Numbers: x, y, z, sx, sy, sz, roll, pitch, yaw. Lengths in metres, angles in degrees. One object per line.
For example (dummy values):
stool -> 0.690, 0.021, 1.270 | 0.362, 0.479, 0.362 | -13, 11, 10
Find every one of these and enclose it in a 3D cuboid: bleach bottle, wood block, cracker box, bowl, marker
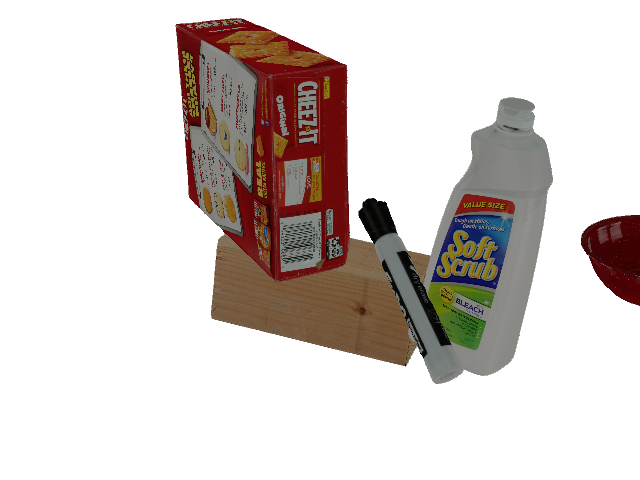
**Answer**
bleach bottle -> 0.145, -0.007, 0.943 | 0.103, 0.251, 0.067 | 28, 36, 33
wood block -> 0.003, 0.049, 1.082 | 0.206, 0.091, 0.090 | 13, 22, 14
cracker box -> -0.050, -0.084, 0.877 | 0.072, 0.164, 0.214 | -11, 24, -22
bowl -> 0.362, 0.028, 1.157 | 0.162, 0.055, 0.162 | -1, 26, 0
marker -> 0.051, 0.026, 0.627 | 0.020, 0.121, 0.020 | -19, -25, -9
